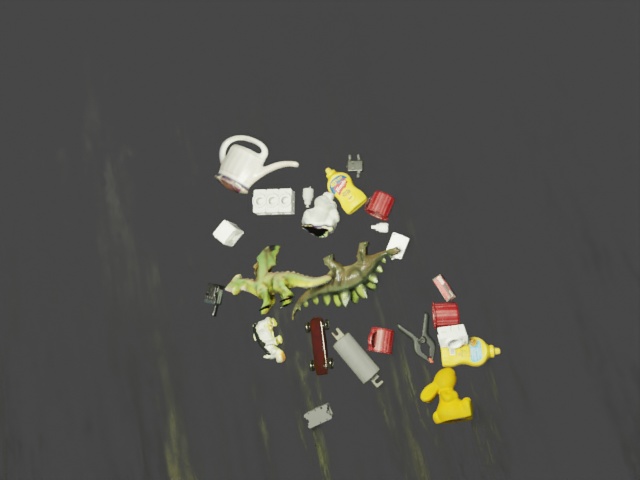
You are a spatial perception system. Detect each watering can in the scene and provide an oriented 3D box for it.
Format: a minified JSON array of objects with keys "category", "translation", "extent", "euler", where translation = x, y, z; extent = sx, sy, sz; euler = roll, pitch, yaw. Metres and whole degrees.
[{"category":"watering can","translation":[-0.265,-0.278,1.988],"extent":[0.225,0.350,0.103],"euler":[-62,-24,-4]}]

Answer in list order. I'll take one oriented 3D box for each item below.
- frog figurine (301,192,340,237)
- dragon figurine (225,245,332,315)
[{"category":"frog figurine","translation":[0.006,-0.096,1.915],"extent":[0.120,0.137,0.163],"euler":[54,-141,-50]},{"category":"dragon figurine","translation":[-0.165,0.127,1.890],"extent":[0.121,0.408,0.247],"euler":[37,-150,-62]}]
